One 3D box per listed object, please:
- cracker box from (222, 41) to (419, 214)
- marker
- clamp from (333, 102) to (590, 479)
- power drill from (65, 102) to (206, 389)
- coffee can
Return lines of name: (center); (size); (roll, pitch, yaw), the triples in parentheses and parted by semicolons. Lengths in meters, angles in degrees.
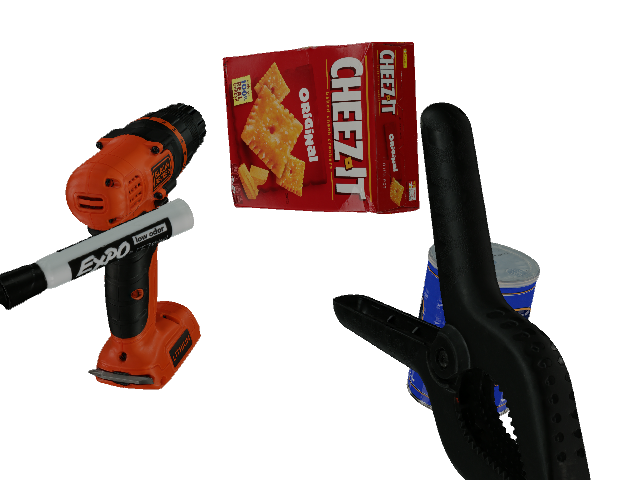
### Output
cracker box: (-0.004, -0.112, 1.084); (0.071, 0.164, 0.214); (-10, 10, -44)
marker: (-0.123, 0.007, 0.578); (0.120, 0.020, 0.020); (-26, 15, -32)
clamp: (0.075, 0.046, 0.528); (0.036, 0.165, 0.210); (-7, 44, -27)
power drill: (-0.128, 0.002, 0.800); (0.057, 0.188, 0.184); (5, 24, 15)
coffee can: (0.141, 0.082, 1.001); (0.103, 0.140, 0.103); (6, 20, -3)
